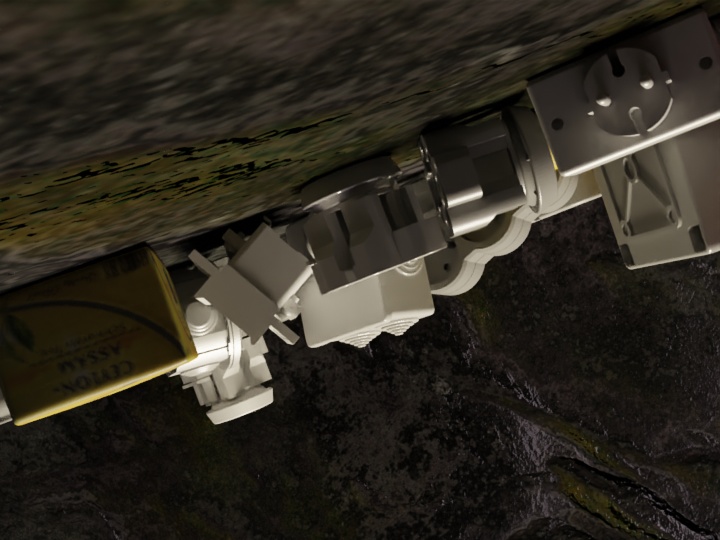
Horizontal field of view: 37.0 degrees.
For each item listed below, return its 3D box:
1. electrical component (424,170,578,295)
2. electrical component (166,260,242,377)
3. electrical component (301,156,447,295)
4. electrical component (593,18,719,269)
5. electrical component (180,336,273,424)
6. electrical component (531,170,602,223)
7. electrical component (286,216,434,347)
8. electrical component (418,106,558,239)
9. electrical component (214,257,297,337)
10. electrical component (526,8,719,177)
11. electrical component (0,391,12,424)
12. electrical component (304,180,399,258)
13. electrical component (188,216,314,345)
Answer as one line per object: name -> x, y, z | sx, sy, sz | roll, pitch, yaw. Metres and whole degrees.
electrical component -> 0.094, -0.036, 0.752 | 0.138, 0.052, 0.074 | -43, 161, 17
electrical component -> -0.119, 0.036, 0.769 | 0.051, 0.080, 0.080 | -14, 176, -23
electrical component -> 0.002, -0.025, 0.578 | 0.078, 0.057, 0.058 | -22, 178, 39
electrical component -> 0.166, -0.061, 0.565 | 0.056, 0.108, 0.109 | -18, 178, -9
electrical component -> -0.106, 0.091, 0.885 | 0.078, 0.057, 0.058 | -20, 178, -43
electrical component -> 0.138, -0.071, 0.795 | 0.054, 0.059, 0.095 | -20, 178, -35
electrical component -> 0.000, 0.000, 0.733 | 0.048, 0.099, 0.100 | -3, 167, -40
electrical component -> 0.066, -0.051, 0.550 | 0.057, 0.058, 0.078 | -18, 179, 0
electrical component -> -0.109, 0.027, 0.909 | 0.089, 0.061, 0.150 | -21, 179, 19
electrical component -> 0.119, -0.078, 0.475 | 0.083, 0.047, 0.076 | -21, 179, 19
electrical component -> -0.237, 0.071, 0.753 | 0.054, 0.059, 0.095 | -21, 179, -2
electrical component -> -0.004, -0.028, 0.656 | 0.066, 0.048, 0.055 | -20, 171, -35
electrical component -> -0.064, 0.009, 0.676 | 0.063, 0.079, 0.121 | -50, -178, -6
